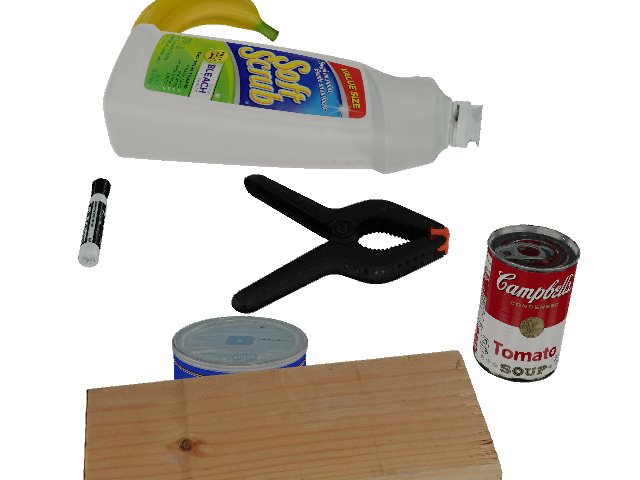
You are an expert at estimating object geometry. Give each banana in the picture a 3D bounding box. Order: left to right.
[{"bbox_3d":[-0.120,-0.213,1.021,0.070,0.037,0.197,45,39,19],"label":"banana"}]

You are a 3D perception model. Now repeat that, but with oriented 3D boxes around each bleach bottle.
[{"bbox_3d":[-0.015,-0.094,0.737,0.251,0.102,0.068,5,-43,8],"label":"bleach bottle"}]

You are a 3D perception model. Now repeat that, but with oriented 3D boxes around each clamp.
[{"bbox_3d":[0.016,0.008,1.016,0.210,0.164,0.036,5,-38,7],"label":"clamp"}]

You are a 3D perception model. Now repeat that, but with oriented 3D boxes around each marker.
[{"bbox_3d":[-0.219,-0.020,1.040,0.020,0.020,0.121,0,40,-4],"label":"marker"}]

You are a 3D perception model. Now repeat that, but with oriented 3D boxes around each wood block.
[{"bbox_3d":[-0.018,0.129,0.576,0.206,0.090,0.091,-5,39,-6],"label":"wood block"}]

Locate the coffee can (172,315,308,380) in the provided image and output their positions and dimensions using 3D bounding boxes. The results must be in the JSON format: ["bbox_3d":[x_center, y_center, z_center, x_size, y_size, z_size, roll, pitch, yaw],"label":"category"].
[{"bbox_3d":[-0.062,0.141,0.823,0.103,0.140,0.103,1,16,0],"label":"coffee can"}]

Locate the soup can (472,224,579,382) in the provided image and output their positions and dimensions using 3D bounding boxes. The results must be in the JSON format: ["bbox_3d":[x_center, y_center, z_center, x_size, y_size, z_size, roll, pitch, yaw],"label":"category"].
[{"bbox_3d":[0.155,0.048,0.814,0.068,0.102,0.068,3,29,-2],"label":"soup can"}]
